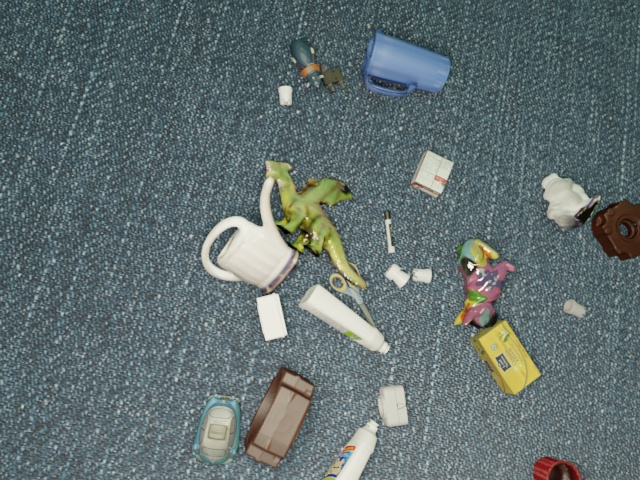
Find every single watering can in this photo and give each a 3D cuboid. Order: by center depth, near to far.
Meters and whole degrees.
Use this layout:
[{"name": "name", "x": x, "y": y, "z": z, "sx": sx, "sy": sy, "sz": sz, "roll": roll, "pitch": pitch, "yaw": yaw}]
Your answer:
[{"name": "watering can", "x": -0.147, "y": 0.008, "z": 1.266, "sx": 0.222, "sy": 0.342, "sz": 0.106, "roll": 34, "pitch": 34, "yaw": -20}]

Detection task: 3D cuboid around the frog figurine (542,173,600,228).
[{"name": "frog figurine", "x": 0.712, "y": -0.113, "z": 1.507, "sx": 0.138, "sy": 0.120, "sz": 0.162, "roll": -44, "pitch": 51, "yaw": -6}]

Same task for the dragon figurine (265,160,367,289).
[{"name": "dragon figurine", "x": 0.004, "y": -0.070, "z": 1.385, "sx": 0.410, "sy": 0.120, "sz": 0.246, "roll": 35, "pitch": 67, "yaw": 0}]
